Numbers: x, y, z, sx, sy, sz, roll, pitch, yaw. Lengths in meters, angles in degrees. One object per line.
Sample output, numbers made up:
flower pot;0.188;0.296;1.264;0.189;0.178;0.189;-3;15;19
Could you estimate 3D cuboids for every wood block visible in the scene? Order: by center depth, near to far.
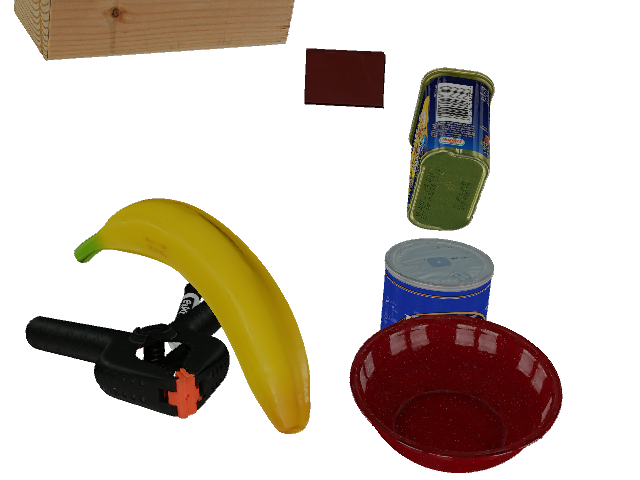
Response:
wood block;-0.129;-0.209;0.854;0.205;0.091;0.090;-10;42;-29

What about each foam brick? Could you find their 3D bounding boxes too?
foam brick;0.023;-0.157;1.029;0.078;0.051;0.053;3;14;1

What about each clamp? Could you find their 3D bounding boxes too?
clamp;-0.114;0.079;0.787;0.164;0.036;0.210;-9;14;-26

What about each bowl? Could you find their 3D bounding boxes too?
bowl;0.102;0.127;0.828;0.162;0.055;0.162;1;35;-1

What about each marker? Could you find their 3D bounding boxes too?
marker;-0.125;0.069;1.001;0.020;0.020;0.121;0;21;1

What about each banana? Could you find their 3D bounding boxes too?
banana;-0.062;0.026;0.595;0.198;0.070;0.037;35;19;35

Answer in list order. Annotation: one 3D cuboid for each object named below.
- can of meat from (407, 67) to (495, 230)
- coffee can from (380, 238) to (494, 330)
can of meat;0.100;-0.068;0.830;0.057;0.084;0.102;8;-35;0
coffee can;0.108;0.082;1.032;0.103;0.140;0.103;2;25;-1
